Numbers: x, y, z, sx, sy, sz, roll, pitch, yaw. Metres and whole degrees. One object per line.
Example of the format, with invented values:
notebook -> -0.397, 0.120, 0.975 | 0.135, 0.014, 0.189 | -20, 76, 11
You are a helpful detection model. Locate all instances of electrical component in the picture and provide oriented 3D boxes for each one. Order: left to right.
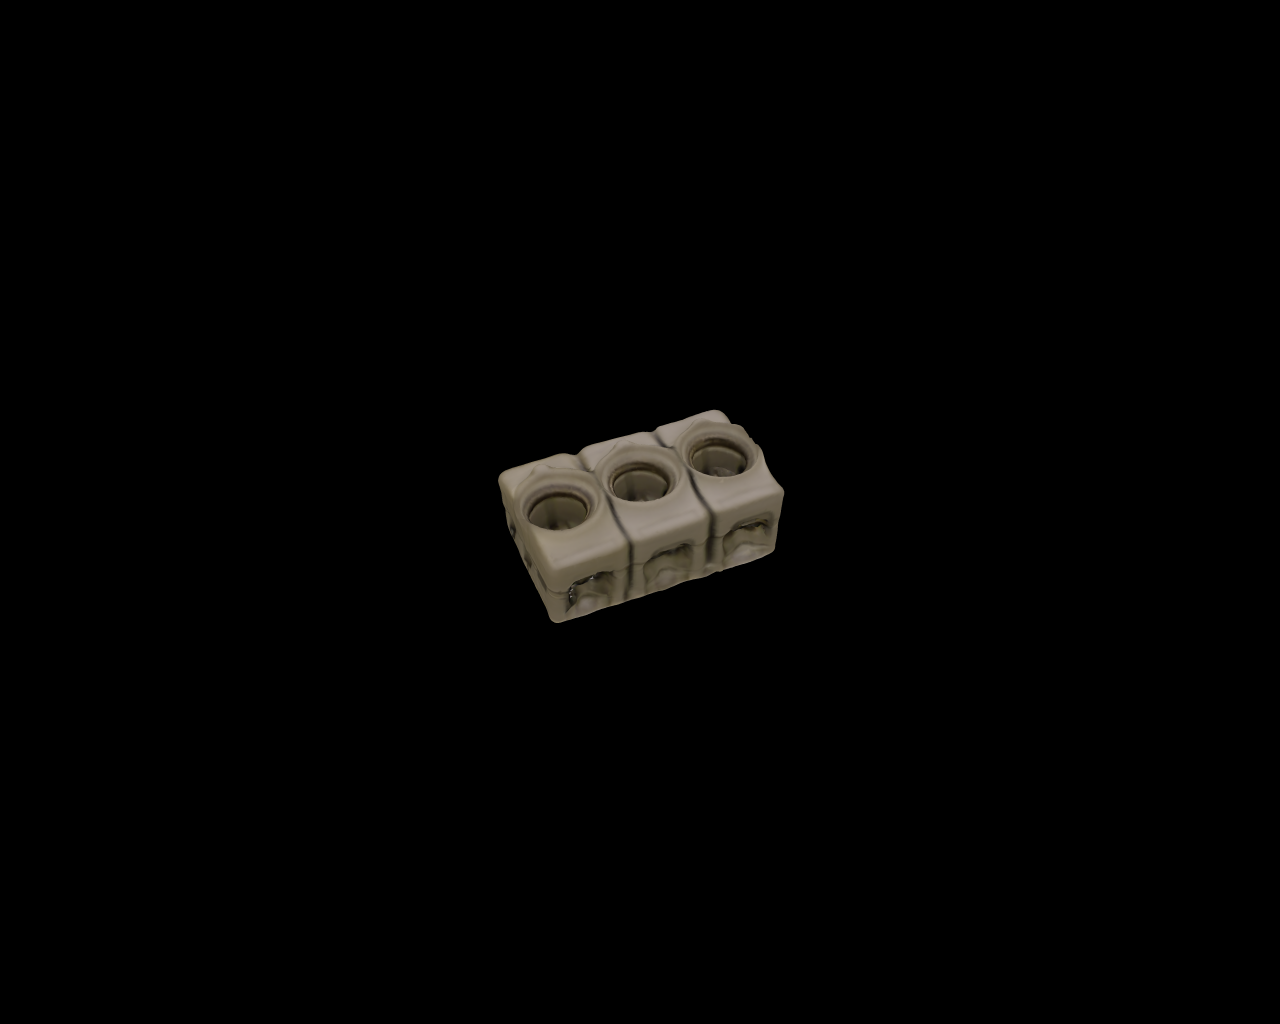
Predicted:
electrical component -> 0.001, -0.003, 0.650 | 0.150, 0.061, 0.090 | -17, 48, -16
